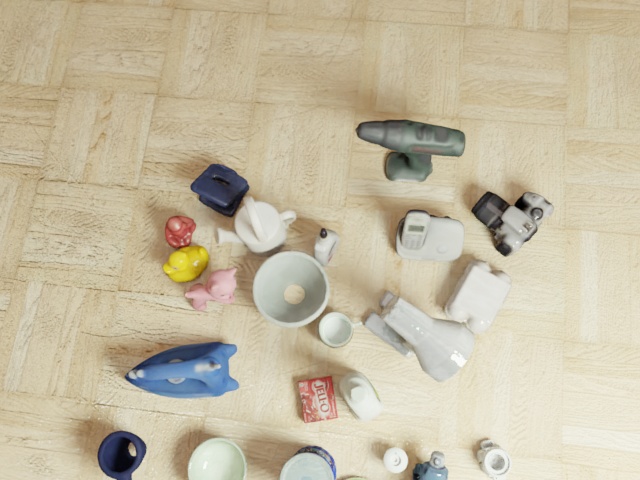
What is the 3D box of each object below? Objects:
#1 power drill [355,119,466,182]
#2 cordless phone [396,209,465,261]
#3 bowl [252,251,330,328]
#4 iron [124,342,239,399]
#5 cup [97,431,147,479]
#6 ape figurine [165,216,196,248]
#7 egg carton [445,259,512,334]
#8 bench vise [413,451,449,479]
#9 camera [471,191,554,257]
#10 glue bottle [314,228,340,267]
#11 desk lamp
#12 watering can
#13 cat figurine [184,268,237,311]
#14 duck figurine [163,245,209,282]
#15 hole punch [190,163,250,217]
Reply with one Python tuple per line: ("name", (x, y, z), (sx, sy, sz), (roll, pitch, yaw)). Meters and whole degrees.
("power drill", (0.192, -0.196, 1.246), (0.229, 0.208, 0.075), (2, 76, 4))
("cordless phone", (0.237, -0.017, 1.211), (0.147, 0.185, 0.094), (0, 76, 4))
("bowl", (-0.061, 0.112, 1.254), (0.167, 0.075, 0.167), (-1, 76, 4))
("iron", (-0.305, 0.276, 1.194), (0.258, 0.141, 0.118), (-7, 75, 2))
("cup", (-0.393, 0.451, 1.180), (0.091, 0.095, 0.117), (-17, 75, 0))
("ape figurine", (-0.321, -0.026, 1.297), (0.078, 0.092, 0.076), (-32, 76, -4))
("egg carton", (0.340, 0.122, 1.229), (0.107, 0.069, 0.150), (28, 79, 10))
("bench vise", (0.195, 0.509, 1.063), (0.121, 0.220, 0.207), (-7, 75, 2))
("camera", (0.414, -0.058, 1.253), (0.136, 0.101, 0.143), (41, 82, 12))
("glue bottle", (0.011, 0.004, 1.226), (0.037, 0.173, 0.078), (23, 78, 9))
("desk lamp", (0.192, 0.186, 1.148), (0.203, 0.213, 0.118), (34, 81, 11))
("watering can", (-0.139, -0.029, 1.233), (0.173, 0.194, 0.101), (-40, 77, -6))
("cat figurine", (-0.232, 0.105, 1.245), (0.128, 0.118, 0.067), (-16, 75, 0))
("duck figurine", (-0.303, 0.047, 1.280), (0.104, 0.086, 0.077), (-32, 76, -4))
("hole punch", (-0.229, -0.123, 1.316), (0.108, 0.091, 0.101), (27, 79, 10))
